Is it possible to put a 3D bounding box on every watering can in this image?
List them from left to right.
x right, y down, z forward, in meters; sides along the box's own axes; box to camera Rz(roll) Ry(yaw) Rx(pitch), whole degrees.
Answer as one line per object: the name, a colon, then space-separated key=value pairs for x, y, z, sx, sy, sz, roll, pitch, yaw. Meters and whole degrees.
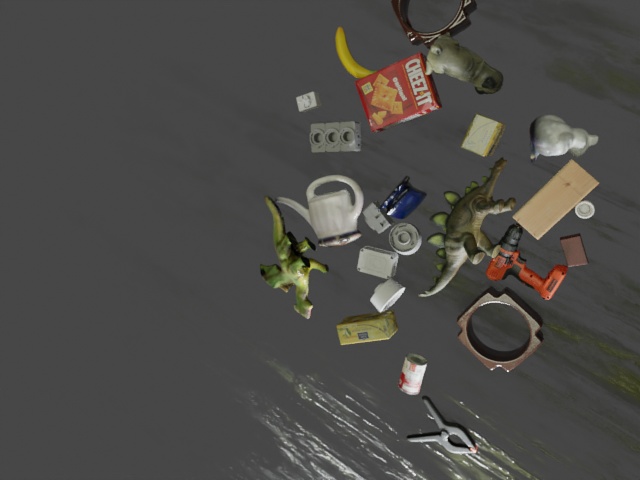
watering can: x=0.005 y=-0.083 z=1.657 sx=0.345 sy=0.105 sz=0.224 roll=-13 pitch=92 yaw=39

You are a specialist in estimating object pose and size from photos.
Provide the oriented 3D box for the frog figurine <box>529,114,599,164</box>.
frog figurine: x=0.624 y=-0.265 z=1.321 sx=0.159 sy=0.140 sz=0.121 roll=-3 pitch=113 yaw=26

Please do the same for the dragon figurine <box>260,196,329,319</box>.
dragon figurine: x=-0.127 y=0.074 z=1.737 sx=0.239 sy=0.123 sz=0.413 roll=-40 pitch=78 yaw=32
